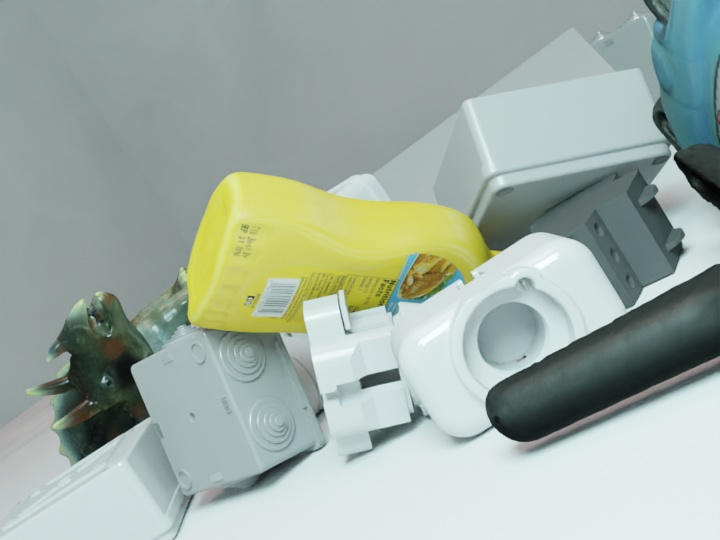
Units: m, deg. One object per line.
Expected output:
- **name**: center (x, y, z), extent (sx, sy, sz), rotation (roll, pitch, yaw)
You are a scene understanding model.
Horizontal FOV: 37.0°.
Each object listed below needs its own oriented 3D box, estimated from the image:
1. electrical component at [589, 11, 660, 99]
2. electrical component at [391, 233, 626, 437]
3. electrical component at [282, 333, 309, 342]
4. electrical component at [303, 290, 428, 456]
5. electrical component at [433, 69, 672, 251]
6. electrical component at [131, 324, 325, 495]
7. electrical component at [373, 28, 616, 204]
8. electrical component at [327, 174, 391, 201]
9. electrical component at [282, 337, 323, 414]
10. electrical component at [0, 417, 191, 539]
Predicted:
- **electrical component**: center (0.231, -0.156, 0.875), extent (0.048, 0.099, 0.100), rotation (-21, -1, -34)
- **electrical component**: center (0.064, 0.028, 0.472), extent (0.095, 0.053, 0.059), rotation (-33, 6, 0)
- **electrical component**: center (-0.051, 0.048, 0.883), extent (0.066, 0.055, 0.048), rotation (-28, 8, 36)
- **electrical component**: center (0.009, 0.048, 0.532), extent (0.057, 0.078, 0.058), rotation (-13, 16, 1)
- **electrical component**: center (0.106, -0.057, 0.617), extent (0.109, 0.056, 0.108), rotation (-12, -21, -11)
- **electrical component**: center (-0.078, 0.076, 0.614), extent (0.048, 0.099, 0.100), rotation (-21, -4, -44)
- **electrical component**: center (0.112, -0.080, 0.793), extent (0.186, 0.060, 0.105), rotation (-36, 36, 11)
- **electrical component**: center (0.000, 0.000, 0.738), extent (0.078, 0.113, 0.057), rotation (-28, 11, 39)
- **electrical component**: center (-0.083, 0.094, 0.700), extent (0.138, 0.052, 0.074), rotation (-26, 9, 47)
- **electrical component**: center (-0.163, 0.149, 0.653), extent (0.109, 0.056, 0.108), rotation (-33, 6, 2)
